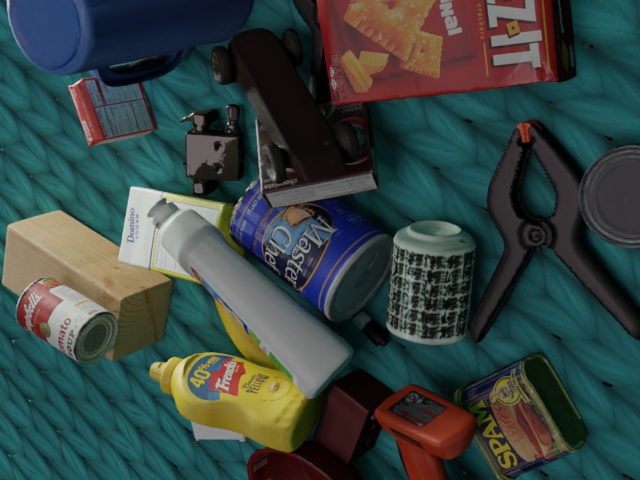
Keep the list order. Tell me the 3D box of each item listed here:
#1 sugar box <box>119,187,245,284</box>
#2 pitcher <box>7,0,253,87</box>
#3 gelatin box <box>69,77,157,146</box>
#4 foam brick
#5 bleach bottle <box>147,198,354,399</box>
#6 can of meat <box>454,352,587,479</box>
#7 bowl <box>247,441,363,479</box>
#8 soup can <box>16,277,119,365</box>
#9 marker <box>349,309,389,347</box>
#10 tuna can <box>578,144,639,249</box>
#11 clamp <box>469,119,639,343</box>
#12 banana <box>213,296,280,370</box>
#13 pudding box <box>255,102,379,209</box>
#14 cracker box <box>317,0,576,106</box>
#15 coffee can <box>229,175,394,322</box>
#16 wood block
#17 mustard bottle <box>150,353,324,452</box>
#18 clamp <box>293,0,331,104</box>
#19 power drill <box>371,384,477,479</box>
[{"bbox_3d":[-0.155,-0.004,1.203,0.177,0.048,0.093,13,93,47],"label":"sugar box"},{"bbox_3d":[-0.188,-0.231,1.060,0.145,0.242,0.149,-9,105,37],"label":"pitcher"},{"bbox_3d":[-0.236,-0.150,1.220,0.030,0.089,0.073,-18,92,40],"label":"gelatin box"},{"bbox_3d":[0.036,0.186,1.134,0.051,0.052,0.078,33,123,26],"label":"foam brick"},{"bbox_3d":[-0.077,0.052,1.088,0.251,0.102,0.068,43,82,8],"label":"bleach bottle"},{"bbox_3d":[0.190,0.166,1.006,0.084,0.057,0.102,-34,82,36],"label":"can of meat"},{"bbox_3d":[-0.001,0.275,1.171,0.162,0.055,0.162,24,136,26],"label":"bowl"},{"bbox_3d":[-0.292,0.094,1.235,0.102,0.068,0.068,26,118,28],"label":"soup can"},{"bbox_3d":[0.028,0.068,1.126,0.121,0.020,0.020,44,126,19],"label":"marker"},{"bbox_3d":[0.261,-0.037,0.889,0.086,0.033,0.086,3,100,20],"label":"tuna can"},{"bbox_3d":[0.192,-0.001,0.962,0.165,0.036,0.210,-12,95,31],"label":"clamp"},{"bbox_3d":[-0.080,0.084,1.207,0.070,0.037,0.198,-36,82,16],"label":"banana"},{"bbox_3d":[-0.003,-0.085,1.038,0.113,0.039,0.090,-12,59,11],"label":"pudding box"},{"bbox_3d":[0.103,-0.209,0.930,0.214,0.072,0.164,-2,103,28],"label":"cracker box"},{"bbox_3d":[-0.007,0.001,1.079,0.140,0.102,0.103,37,123,24],"label":"coffee can"},{"bbox_3d":[-0.291,0.052,1.324,0.206,0.090,0.091,28,119,28],"label":"wood block"},{"bbox_3d":[-0.098,0.165,1.155,0.192,0.096,0.058,13,124,20],"label":"mustard bottle"},{"bbox_3d":[0.024,-0.216,1.033,0.120,0.039,0.171,-5,107,32],"label":"clamp"},{"bbox_3d":[0.128,0.242,1.027,0.185,0.057,0.187,20,133,48],"label":"power drill"}]
